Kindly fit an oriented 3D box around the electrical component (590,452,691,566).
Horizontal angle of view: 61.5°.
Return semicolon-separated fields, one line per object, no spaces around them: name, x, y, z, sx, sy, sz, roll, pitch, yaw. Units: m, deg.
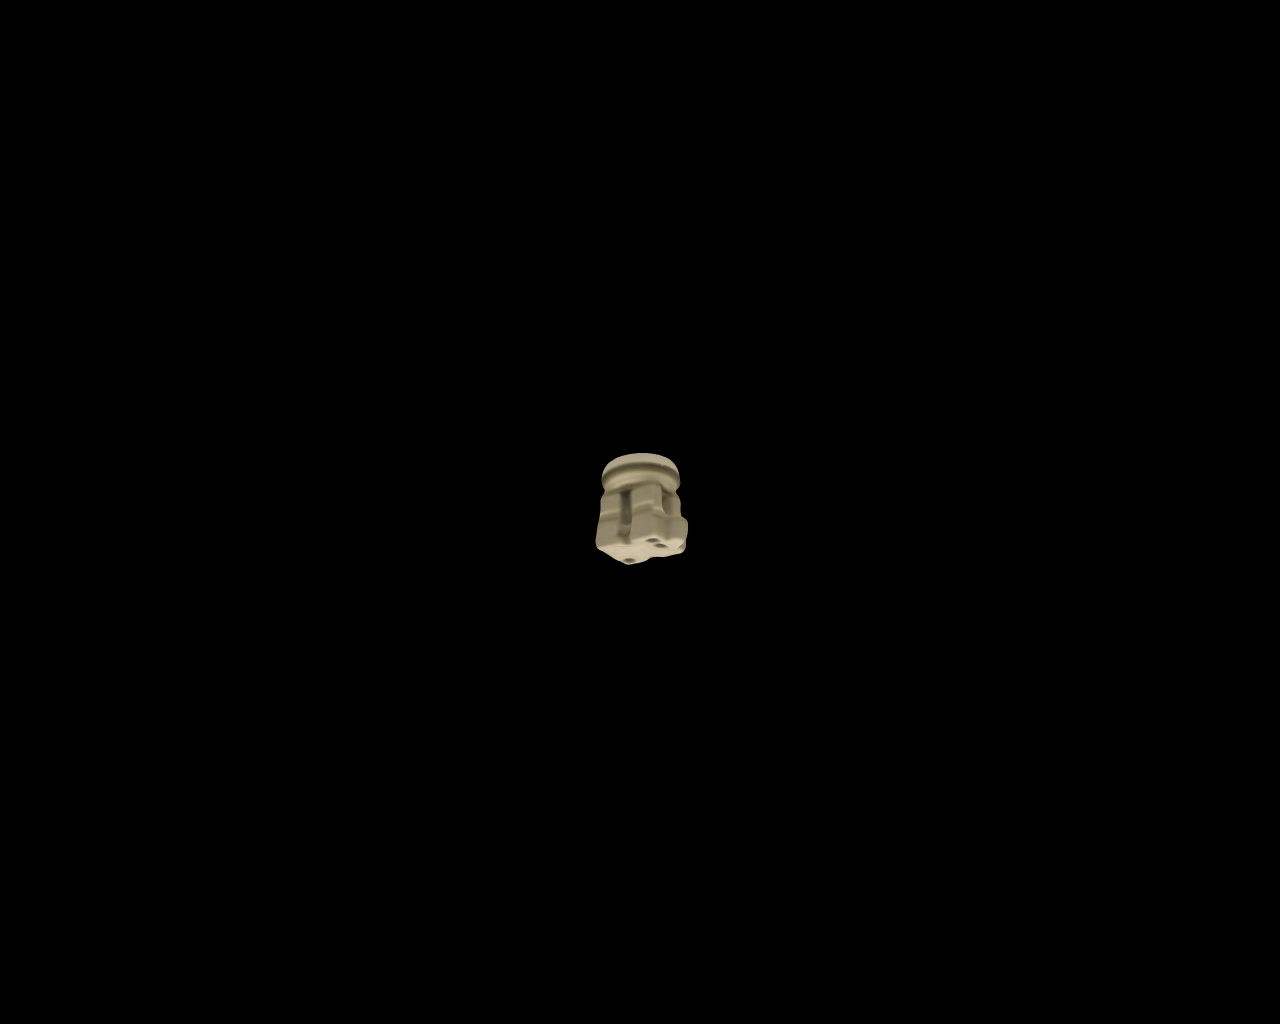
electrical component;0.001;-0.003;0.650;0.066;0.055;0.048;-14;-27;29
